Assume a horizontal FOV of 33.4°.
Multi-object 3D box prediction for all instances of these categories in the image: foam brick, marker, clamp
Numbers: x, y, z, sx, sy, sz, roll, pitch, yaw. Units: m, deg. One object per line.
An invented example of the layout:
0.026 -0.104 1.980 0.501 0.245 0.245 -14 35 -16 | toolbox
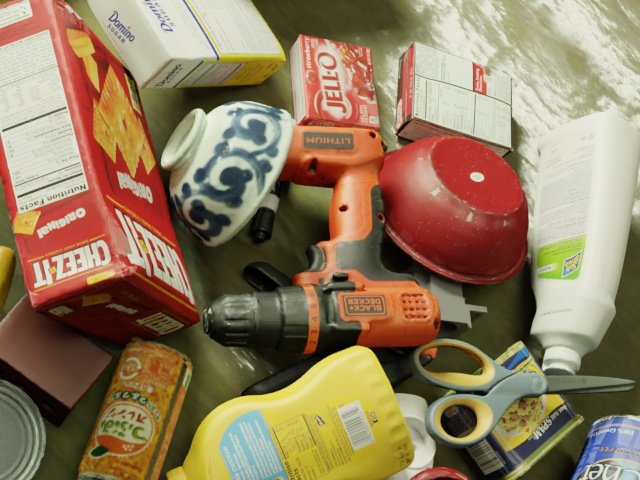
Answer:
-0.194 0.085 0.748 0.078 0.053 0.051 37 56 -5 | foam brick
-0.039 -0.051 0.906 0.020 0.020 0.121 21 59 -16 | marker
0.011 0.091 0.853 0.171 0.039 0.120 17 63 -13 | clamp

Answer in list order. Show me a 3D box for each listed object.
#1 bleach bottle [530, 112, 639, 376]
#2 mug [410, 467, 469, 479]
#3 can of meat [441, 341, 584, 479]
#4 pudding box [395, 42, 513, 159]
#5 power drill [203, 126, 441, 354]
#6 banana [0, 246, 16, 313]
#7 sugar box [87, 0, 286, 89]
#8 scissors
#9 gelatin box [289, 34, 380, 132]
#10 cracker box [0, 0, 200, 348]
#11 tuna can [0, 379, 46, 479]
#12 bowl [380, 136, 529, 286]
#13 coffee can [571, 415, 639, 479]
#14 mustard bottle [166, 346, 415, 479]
0.230 0.009 0.968 0.068 0.103 0.250 29 61 -24 | bleach bottle
0.078 0.223 0.786 0.081 0.093 0.117 10 102 -16 | mug
0.155 0.145 0.889 0.101 0.058 0.084 -31 81 -34 | can of meat
0.128 -0.128 1.013 0.113 0.039 0.090 15 62 -18 | pudding box
-0.006 0.001 0.843 0.184 0.057 0.187 1 63 -17 | power drill
-0.273 0.078 0.708 0.037 0.070 0.197 24 43 29 | banana
-0.105 -0.172 0.871 0.093 0.048 0.175 58 30 9 | sugar box
0.163 0.133 0.852 0.201 0.016 0.096 16 62 -11 | scissors
0.013 -0.137 0.964 0.073 0.030 0.089 6 64 -23 | gelatin box
-0.161 -0.044 0.755 0.072 0.164 0.214 -20 73 6 | cracker box
-0.230 0.137 0.717 0.086 0.034 0.086 11 63 -22 | tuna can
0.124 -0.039 0.932 0.162 0.055 0.162 16 44 -16 | bowl
0.246 0.229 0.866 0.103 0.103 0.140 37 56 -6 | coffee can
-0.034 0.155 0.770 0.191 0.058 0.096 -23 94 -12 | mustard bottle
